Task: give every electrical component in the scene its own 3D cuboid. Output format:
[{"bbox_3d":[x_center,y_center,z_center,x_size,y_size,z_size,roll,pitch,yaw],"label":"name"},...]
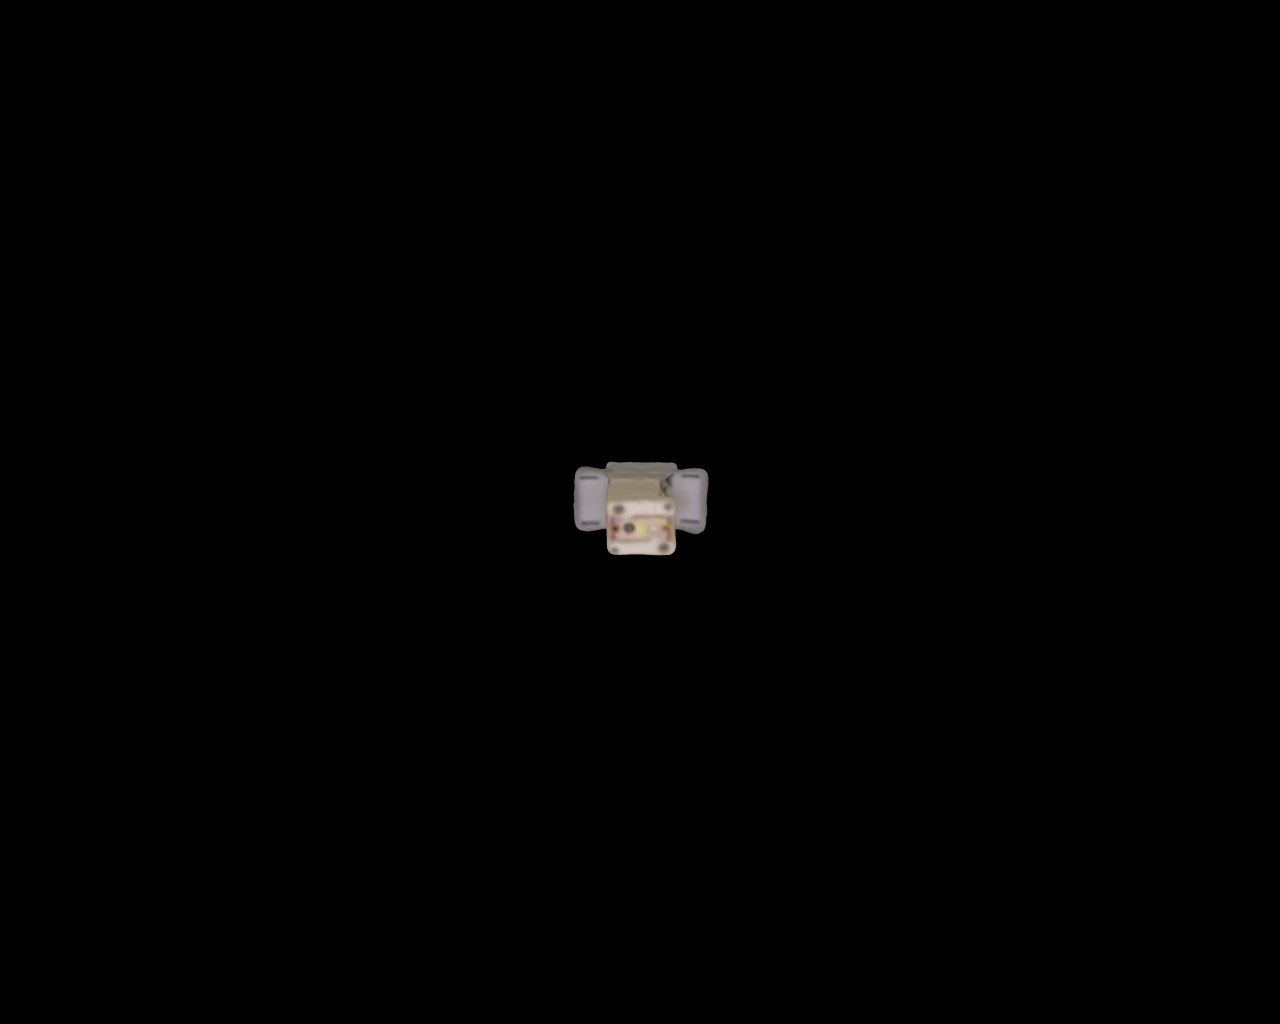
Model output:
[{"bbox_3d":[0.001,-0.003,0.650,0.081,0.042,0.064,0,25,0],"label":"electrical component"}]
